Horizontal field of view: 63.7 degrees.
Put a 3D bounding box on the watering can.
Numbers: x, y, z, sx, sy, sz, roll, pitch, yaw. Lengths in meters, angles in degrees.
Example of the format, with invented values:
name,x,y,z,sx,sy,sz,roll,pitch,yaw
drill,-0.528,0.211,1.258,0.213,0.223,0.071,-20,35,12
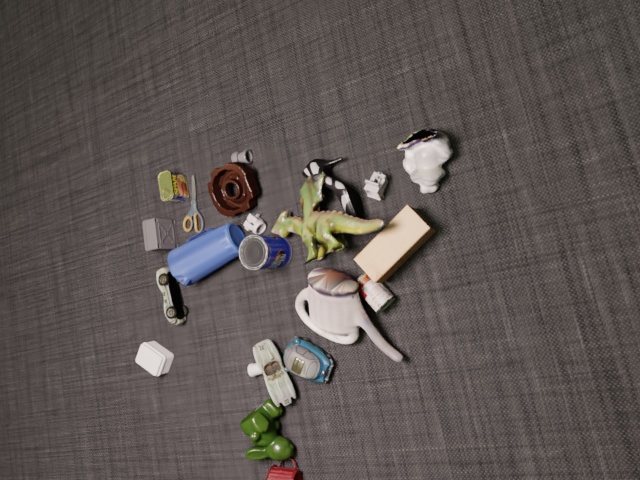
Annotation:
name,x,y,z,sx,sy,sz,roll,pitch,yaw
watering can,0.075,0.200,1.422,0.349,0.106,0.220,15,123,30

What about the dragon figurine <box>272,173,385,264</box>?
name,x,y,z,sx,sy,sz,roll,pitch,yaw
dragon figurine,0.004,-0.073,1.453,0.405,0.123,0.245,-28,75,42

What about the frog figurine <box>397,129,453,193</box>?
name,x,y,z,sx,sy,sz,roll,pitch,yaw
frog figurine,0.292,-0.212,1.379,0.136,0.125,0.157,-22,114,16
